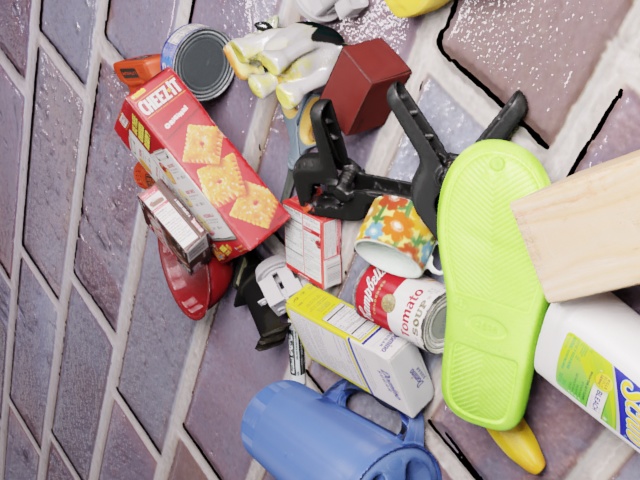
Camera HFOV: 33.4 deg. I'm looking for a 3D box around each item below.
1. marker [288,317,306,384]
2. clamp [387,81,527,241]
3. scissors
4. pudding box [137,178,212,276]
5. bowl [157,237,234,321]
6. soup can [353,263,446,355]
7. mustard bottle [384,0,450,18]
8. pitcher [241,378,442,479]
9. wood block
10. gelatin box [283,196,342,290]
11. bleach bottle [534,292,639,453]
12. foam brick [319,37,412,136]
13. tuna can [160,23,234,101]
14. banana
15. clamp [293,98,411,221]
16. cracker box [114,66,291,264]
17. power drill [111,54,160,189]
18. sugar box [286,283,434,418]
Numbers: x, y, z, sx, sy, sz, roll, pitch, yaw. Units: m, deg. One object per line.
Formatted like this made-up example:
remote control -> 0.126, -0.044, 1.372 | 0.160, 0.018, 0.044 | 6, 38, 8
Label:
marker -> -0.030, 0.123, 1.304 | 0.020, 0.020, 0.121 | 26, 127, 46
clamp -> 0.111, -0.068, 0.956 | 0.120, 0.039, 0.171 | 18, 125, 15
scissors -> -0.034, -0.109, 1.195 | 0.096, 0.016, 0.202 | 59, 145, 18
pudding box -> -0.169, -0.014, 1.249 | 0.090, 0.039, 0.113 | 48, 164, 10
bowl -> -0.155, 0.020, 1.384 | 0.162, 0.055, 0.162 | 37, 133, 51
soup can -> 0.091, 0.065, 1.063 | 0.102, 0.068, 0.068 | 26, 127, 45
mustard bottle -> 0.119, -0.248, 0.870 | 0.192, 0.058, 0.096 | -5, 101, 55
pitcher -> 0.018, 0.240, 1.218 | 0.243, 0.149, 0.145 | 25, 141, 51
wood block -> 0.250, -0.023, 0.774 | 0.207, 0.090, 0.090 | -22, 90, 56
gelatin box -> -0.008, 0.001, 1.202 | 0.073, 0.030, 0.089 | 29, 129, 46
bleach bottle -> 0.284, 0.138, 0.834 | 0.251, 0.068, 0.103 | 41, 145, 33
foam brick -> 0.042, -0.149, 1.034 | 0.051, 0.052, 0.078 | 54, 143, 22
tuna can -> -0.141, -0.206, 1.231 | 0.034, 0.085, 0.086 | 29, 129, 45
banana -> 0.165, 0.129, 1.018 | 0.070, 0.037, 0.198 | -1, 106, 55
clamp -> 0.020, -0.068, 1.072 | 0.164, 0.036, 0.210 | 40, 157, -18
cracker box -> -0.139, -0.080, 1.227 | 0.213, 0.072, 0.164 | 52, 164, -5
power drill -> -0.199, -0.143, 1.370 | 0.185, 0.057, 0.187 | 11, 115, 52
sugar box -> 0.042, 0.117, 1.159 | 0.176, 0.048, 0.093 | 22, 145, 45
